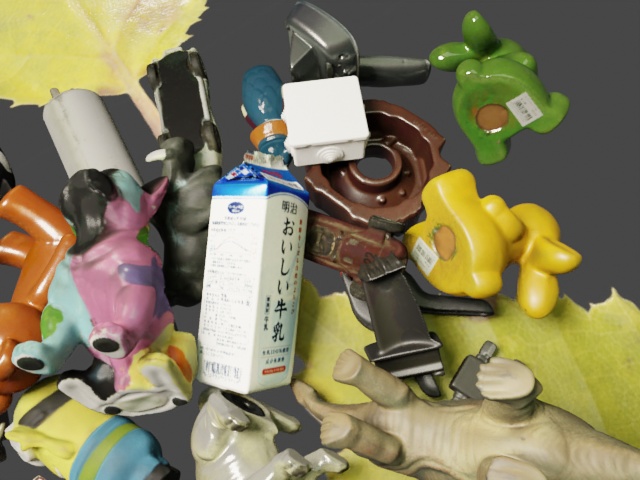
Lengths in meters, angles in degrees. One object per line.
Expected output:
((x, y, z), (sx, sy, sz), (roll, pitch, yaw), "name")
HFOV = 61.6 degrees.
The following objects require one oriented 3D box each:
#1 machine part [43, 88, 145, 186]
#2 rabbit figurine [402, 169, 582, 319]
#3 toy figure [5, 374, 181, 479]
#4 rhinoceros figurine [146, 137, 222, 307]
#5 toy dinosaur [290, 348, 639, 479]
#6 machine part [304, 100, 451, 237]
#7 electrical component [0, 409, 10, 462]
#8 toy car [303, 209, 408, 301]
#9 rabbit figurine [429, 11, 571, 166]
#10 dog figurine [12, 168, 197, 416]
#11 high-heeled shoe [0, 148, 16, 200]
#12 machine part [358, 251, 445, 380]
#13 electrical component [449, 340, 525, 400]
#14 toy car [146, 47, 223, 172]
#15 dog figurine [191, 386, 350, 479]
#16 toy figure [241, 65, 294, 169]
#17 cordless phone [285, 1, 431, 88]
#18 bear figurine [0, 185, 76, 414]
((-0.270, -0.098, 0.652), (0.079, 0.079, 0.243), (-28, 70, -11), "machine part")
((0.202, -0.001, 0.582), (0.173, 0.121, 0.163), (-8, 37, -33), "rabbit figurine")
((-0.218, 0.199, 0.523), (0.180, 0.082, 0.089), (19, 41, 16), "toy figure")
((-0.145, -0.020, 0.606), (0.112, 0.073, 0.190), (-5, 87, 15), "rhinoceros figurine")
((0.166, 0.178, 0.447), (0.472, 0.198, 0.105), (4, 63, 37), "toy dinosaur")
((0.067, -0.087, 0.658), (0.179, 0.056, 0.179), (0, 65, 1), "machine part")
((-0.354, 0.182, 0.549), (0.078, 0.045, 0.102), (-15, 68, -7), "electrical component")
((-0.001, -0.002, 0.590), (0.202, 0.053, 0.089), (20, 100, 24), "toy car")
((0.214, -0.200, 0.679), (0.159, 0.121, 0.170), (37, 43, -12), "rabbit figurine")
((-0.187, 0.037, 0.524), (0.109, 0.191, 0.219), (-16, 47, 15), "dog figurine")
((-0.413, -0.055, 0.597), (0.086, 0.145, 0.249), (-16, 70, -8), "high-heeled shoe")
((0.075, 0.081, 0.533), (0.084, 0.039, 0.138), (-10, 109, 18), "machine part")
((0.175, 0.157, 0.572), (0.063, 0.021, 0.094), (34, 70, 13), "electrical component")
((-0.174, -0.166, 0.694), (0.074, 0.056, 0.202), (-16, 66, 1), "toy car")
((-0.087, 0.254, 0.499), (0.173, 0.121, 0.190), (25, 85, 45), "dog figurine")
((-0.061, -0.149, 0.684), (0.058, 0.064, 0.154), (2, 66, -41), "toy figure")
((0.052, -0.222, 0.667), (0.184, 0.146, 0.088), (-1, 75, 0), "cordless phone")
((-0.307, 0.060, 0.541), (0.132, 0.120, 0.196), (28, 45, -8), "bear figurine")
